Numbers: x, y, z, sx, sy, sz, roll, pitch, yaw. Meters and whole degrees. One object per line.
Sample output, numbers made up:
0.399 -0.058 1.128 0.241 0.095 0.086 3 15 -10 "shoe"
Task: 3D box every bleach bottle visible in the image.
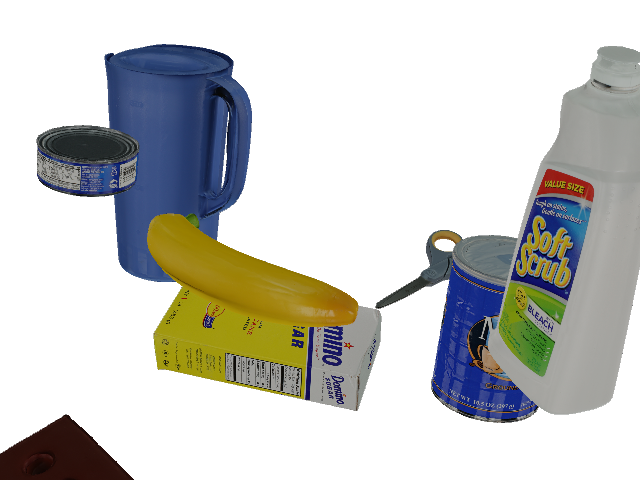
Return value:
0.173 -0.009 0.716 0.068 0.251 0.103 -9 33 -19 "bleach bottle"

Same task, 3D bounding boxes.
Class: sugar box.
-0.042 0.083 0.902 0.176 0.048 0.093 8 35 12 "sugar box"

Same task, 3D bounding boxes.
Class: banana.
-0.061 0.015 0.700 0.069 0.037 0.198 -20 32 -33 "banana"

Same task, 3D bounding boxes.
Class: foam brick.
-0.111 0.129 0.481 0.052 0.051 0.078 -31 44 -31 "foam brick"

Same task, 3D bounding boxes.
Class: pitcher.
-0.155 -0.080 1.141 0.145 0.243 0.149 -1 23 -11 "pitcher"

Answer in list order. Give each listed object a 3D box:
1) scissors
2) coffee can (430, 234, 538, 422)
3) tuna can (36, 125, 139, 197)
0.117 0.029 1.207 0.201 0.016 0.096 -11 41 -33 "scissors"
0.161 0.079 0.971 0.103 0.140 0.103 6 23 -3 "coffee can"
-0.198 -0.068 0.909 0.086 0.034 0.086 7 24 -3 "tuna can"
